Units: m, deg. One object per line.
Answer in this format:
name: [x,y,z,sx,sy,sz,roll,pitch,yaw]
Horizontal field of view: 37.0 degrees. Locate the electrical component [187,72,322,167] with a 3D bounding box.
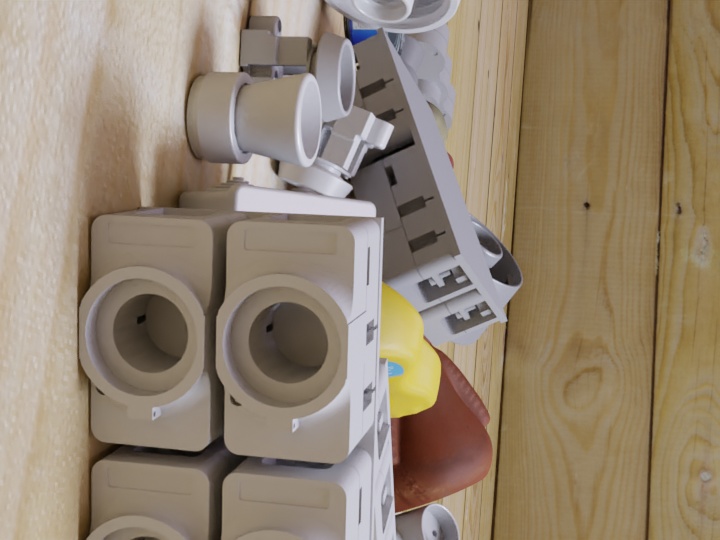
electrical component: [-0.050,-0.073,0.518,0.045,0.055,0.045,3,90,-78]

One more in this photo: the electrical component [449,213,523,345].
electrical component: [0.072,-0.002,0.805,0.064,0.099,0.099,-47,-176,23]

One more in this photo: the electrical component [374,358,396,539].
electrical component: [-0.031,0.123,0.581,0.061,0.089,0.150,-67,157,-58]

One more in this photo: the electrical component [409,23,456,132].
electrical component: [0.058,-0.169,1.015,0.138,0.052,0.073,74,22,-58]

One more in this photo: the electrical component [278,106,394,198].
electrical component: [-0.020,-0.074,0.656,0.055,0.066,0.048,-66,167,-1]

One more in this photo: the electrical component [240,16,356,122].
electrical component: [-0.034,-0.105,0.588,0.048,0.055,0.066,-2,95,-78]

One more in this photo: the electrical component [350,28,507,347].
electrical component: [0.029,-0.053,0.723,0.105,0.060,0.186,48,22,-56]

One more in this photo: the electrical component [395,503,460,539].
electrical component: [0.023,0.212,0.822,0.079,0.077,0.044,2,66,-48]

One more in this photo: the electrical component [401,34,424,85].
electrical component: [0.027,-0.162,0.889,0.045,0.045,0.055,78,19,-51]

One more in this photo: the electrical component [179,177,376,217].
electrical component: [-0.042,0.008,0.512,0.100,0.048,0.099,4,90,-45]

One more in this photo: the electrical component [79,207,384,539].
electrical component: [-0.051,0.071,0.433,0.060,0.105,0.186,-29,121,-76]

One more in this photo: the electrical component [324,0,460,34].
electrical component: [0.020,-0.199,0.707,0.108,0.108,0.060,66,35,-65]
